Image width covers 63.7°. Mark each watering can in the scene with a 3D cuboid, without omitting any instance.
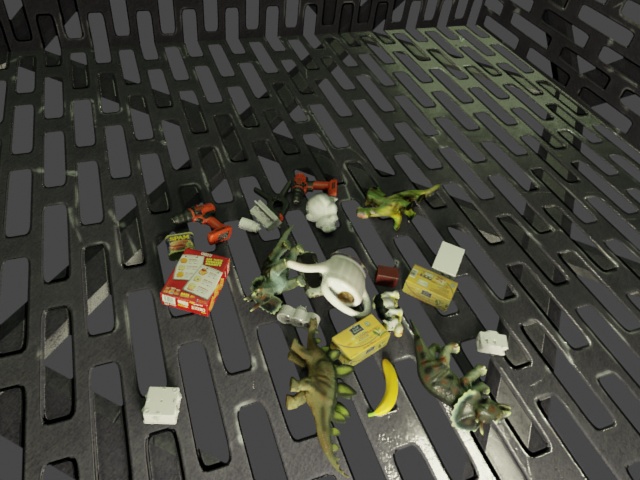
[{"bbox_3d":[0.048,0.120,1.745,0.345,0.102,0.229,39,35,-13],"label":"watering can"}]

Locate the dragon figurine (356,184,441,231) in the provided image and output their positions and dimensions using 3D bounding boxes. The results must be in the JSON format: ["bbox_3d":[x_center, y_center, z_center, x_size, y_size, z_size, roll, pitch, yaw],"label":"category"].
[{"bbox_3d":[0.304,-0.175,2.152,0.245,0.119,0.416,29,46,31],"label":"dragon figurine"}]

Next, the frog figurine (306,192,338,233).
[{"bbox_3d":[0.006,-0.102,2.021,0.136,0.120,0.163,-15,49,24],"label":"frog figurine"}]
